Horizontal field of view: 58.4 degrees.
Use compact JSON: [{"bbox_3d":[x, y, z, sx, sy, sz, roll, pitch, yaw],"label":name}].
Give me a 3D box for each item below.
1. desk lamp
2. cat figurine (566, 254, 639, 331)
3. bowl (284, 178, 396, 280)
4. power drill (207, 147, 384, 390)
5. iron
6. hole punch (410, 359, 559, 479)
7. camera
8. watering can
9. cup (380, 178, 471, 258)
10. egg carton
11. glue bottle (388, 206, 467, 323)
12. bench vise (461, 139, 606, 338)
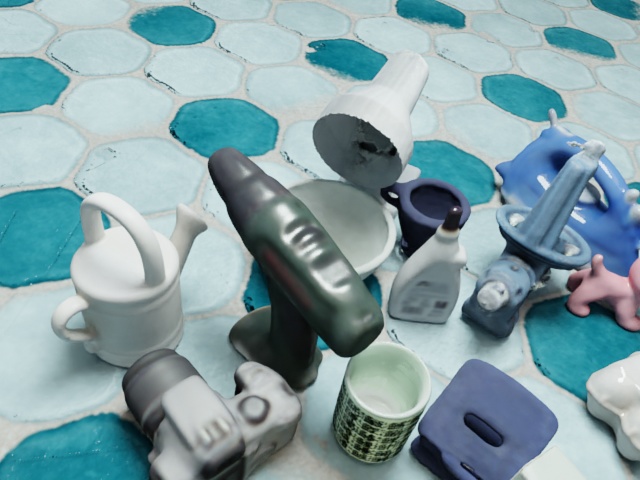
[{"bbox_3d":[0.075,-0.128,0.752,0.117,0.213,0.203,24,47,13],"label":"desk lamp"},{"bbox_3d":[0.389,0.049,0.709,0.127,0.118,0.067,15,45,3],"label":"cat figurine"},{"bbox_3d":[0.007,0.003,0.711,0.167,0.075,0.167,6,46,-5],"label":"bowl"},{"bbox_3d":[-0.039,0.046,0.566,0.076,0.208,0.229,-30,58,-33],"label":"power drill"},{"bbox_3d":[0.369,-0.061,0.795,0.119,0.141,0.257,-16,51,-24],"label":"iron"},{"bbox_3d":[0.157,0.187,0.549,0.108,0.091,0.101,35,50,22],"label":"hole punch"},{"bbox_3d":[-0.108,0.152,0.525,0.143,0.101,0.136,-28,57,-32],"label":"camera"},{"bbox_3d":[-0.186,0.027,0.566,0.101,0.194,0.173,16,46,5],"label":"watering can"},{"bbox_3d":[0.126,-0.023,0.744,0.117,0.095,0.092,24,47,12],"label":"cup"},{"bbox_3d":[0.368,0.173,0.619,0.150,0.069,0.107,-12,50,-21],"label":"egg carton"},{"bbox_3d":[0.130,0.028,0.641,0.078,0.173,0.037,8,45,-3],"label":"glue bottle"},{"bbox_3d":[0.258,0.004,0.656,0.121,0.220,0.208,21,46,10],"label":"bench vise"}]
